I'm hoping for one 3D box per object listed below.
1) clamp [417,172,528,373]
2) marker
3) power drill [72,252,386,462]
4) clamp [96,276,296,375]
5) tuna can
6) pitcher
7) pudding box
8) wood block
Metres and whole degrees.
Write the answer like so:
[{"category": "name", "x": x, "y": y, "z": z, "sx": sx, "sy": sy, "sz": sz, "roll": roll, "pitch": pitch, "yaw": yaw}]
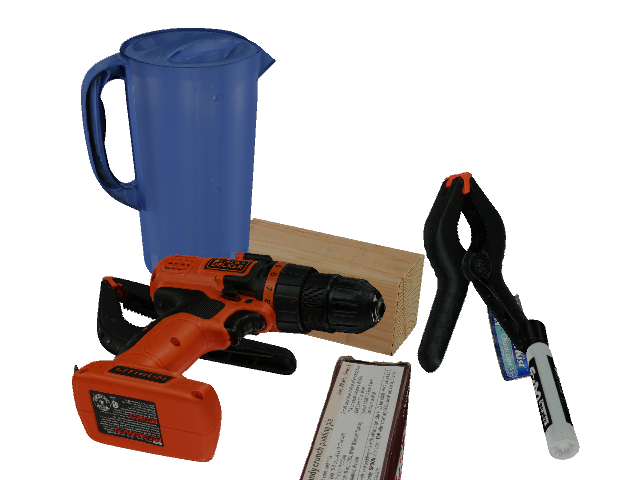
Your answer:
[{"category": "clamp", "x": 0.120, "y": 0.030, "z": 0.916, "sx": 0.120, "sy": 0.171, "sz": 0.039, "roll": -16, "pitch": 0, "yaw": -34}, {"category": "marker", "x": 0.150, "y": 0.094, "z": 0.709, "sx": 0.020, "sy": 0.020, "sz": 0.121, "roll": 0, "pitch": 36, "yaw": -1}, {"category": "power drill", "x": -0.066, "y": 0.073, "z": 0.736, "sx": 0.185, "sy": 0.057, "sz": 0.187, "roll": 4, "pitch": 28, "yaw": 23}, {"category": "clamp", "x": -0.134, "y": 0.093, "z": 0.993, "sx": 0.164, "sy": 0.036, "sz": 0.210, "roll": -17, "pitch": 40, "yaw": -30}, {"category": "tuna can", "x": 0.197, "y": 0.101, "z": 1.101, "sx": 0.034, "sy": 0.086, "sz": 0.086, "roll": -13, "pitch": -3, "yaw": 11}, {"category": "pitcher", "x": -0.136, "y": -0.080, "z": 1.054, "sx": 0.149, "sy": 0.243, "sz": 0.144, "roll": 12, "pitch": 28, "yaw": 19}, {"category": "pudding box", "x": 0.014, "y": 0.115, "z": 0.464, "sx": 0.039, "sy": 0.090, "sz": 0.113, "roll": 7, "pitch": 24, "yaw": 6}, {"category": "wood block", "x": 0.000, "y": 0.049, "z": 1.180, "sx": 0.206, "sy": 0.091, "sz": 0.090, "roll": 13, "pitch": 24, "yaw": 19}]
